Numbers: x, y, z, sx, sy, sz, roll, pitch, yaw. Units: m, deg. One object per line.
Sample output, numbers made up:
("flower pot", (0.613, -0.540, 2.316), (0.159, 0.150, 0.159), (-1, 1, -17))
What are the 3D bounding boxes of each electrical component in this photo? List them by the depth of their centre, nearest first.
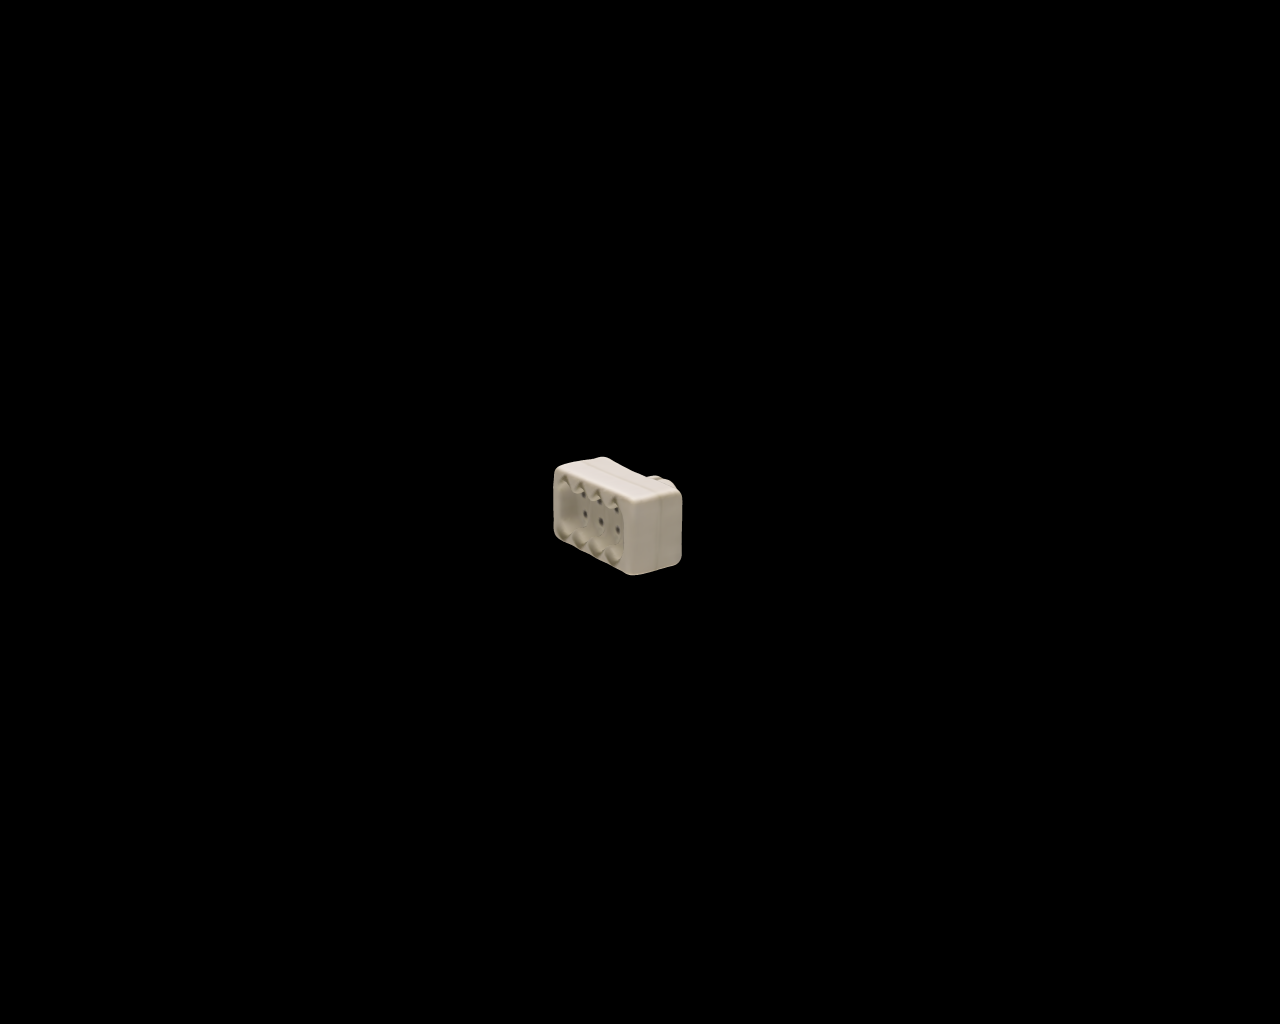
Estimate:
("electrical component", (0.001, -0.003, 0.650), (0.076, 0.047, 0.083), (-14, 24, -33))
